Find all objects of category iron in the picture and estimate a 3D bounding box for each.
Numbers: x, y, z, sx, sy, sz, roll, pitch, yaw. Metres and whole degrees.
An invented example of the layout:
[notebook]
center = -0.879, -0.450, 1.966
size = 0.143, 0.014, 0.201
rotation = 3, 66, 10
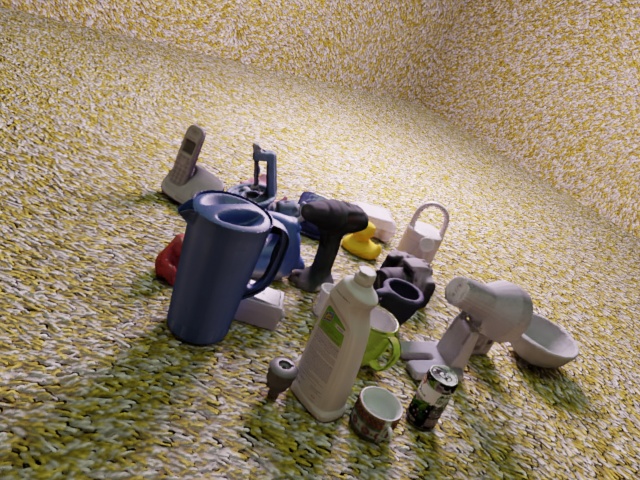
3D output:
[iron]
center = -0.147, -0.007, 1.201
size = 0.259, 0.141, 0.118
rotation = 6, 29, -30

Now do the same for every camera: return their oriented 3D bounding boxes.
[camera]
center = 0.183, 0.081, 1.338
size = 0.137, 0.101, 0.142
rotation = 3, 31, -35

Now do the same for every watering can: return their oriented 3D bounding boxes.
[watering can]
center = 0.268, -0.006, 1.470
size = 0.101, 0.194, 0.172
rotation = 12, 27, -21

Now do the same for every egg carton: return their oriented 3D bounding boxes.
[egg carton]
center = 0.141, -0.053, 1.612
size = 0.150, 0.069, 0.107
rotation = 14, 26, -16

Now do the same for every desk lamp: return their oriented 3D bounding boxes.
[desk lamp]
center = 0.283, 0.167, 1.111
size = 0.204, 0.213, 0.117
rotation = 7, 28, -28

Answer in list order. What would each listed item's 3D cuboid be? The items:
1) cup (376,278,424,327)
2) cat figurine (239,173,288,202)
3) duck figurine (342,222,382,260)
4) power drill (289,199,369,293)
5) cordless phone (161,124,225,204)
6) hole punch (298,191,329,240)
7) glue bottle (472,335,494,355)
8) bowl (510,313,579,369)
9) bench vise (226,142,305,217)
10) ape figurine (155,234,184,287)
[cup]
center = 0.149, 0.141, 1.197
size = 0.118, 0.095, 0.091
rotation = 4, 30, -34
[cat figurine]
center = -0.143, -0.106, 1.433
size = 0.128, 0.118, 0.067
rotation = 20, 25, -4
[duck figurine]
center = 0.117, -0.005, 1.475
size = 0.104, 0.086, 0.078
rotation = 28, 25, 13
[power drill]
center = 0.011, 0.004, 1.226
size = 0.075, 0.208, 0.230
rotation = 35, 28, 26
[cordless phone]
center = -0.289, -0.168, 1.360
size = 0.147, 0.185, 0.094
rotation = 29, 26, 16
[hole punch]
center = -0.013, -0.063, 1.482
size = 0.108, 0.091, 0.101
rotation = 20, 25, -3
[glue bottle]
center = 0.360, 0.169, 1.217
size = 0.078, 0.173, 0.037
rotation = 6, 29, -30
[bowl]
center = 0.493, 0.238, 1.302
size = 0.167, 0.075, 0.167
rotation = 18, 25, -8
[bench vise]
center = -0.125, -0.118, 1.349
size = 0.208, 0.220, 0.121
rotation = 3, 30, -35
[ape figurine]
center = -0.270, 0.032, 1.083
size = 0.076, 0.092, 0.078
rotation = 35, 28, 27
